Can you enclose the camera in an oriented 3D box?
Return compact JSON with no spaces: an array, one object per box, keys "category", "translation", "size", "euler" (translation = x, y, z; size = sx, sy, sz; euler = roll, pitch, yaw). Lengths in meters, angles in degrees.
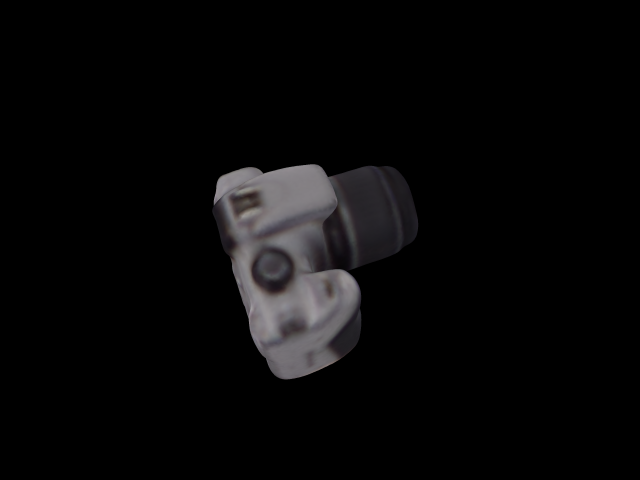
[{"category":"camera","translation":[0.004,0.001,0.400],"size":[0.137,0.101,0.143],"euler":[-18,61,-10]}]
